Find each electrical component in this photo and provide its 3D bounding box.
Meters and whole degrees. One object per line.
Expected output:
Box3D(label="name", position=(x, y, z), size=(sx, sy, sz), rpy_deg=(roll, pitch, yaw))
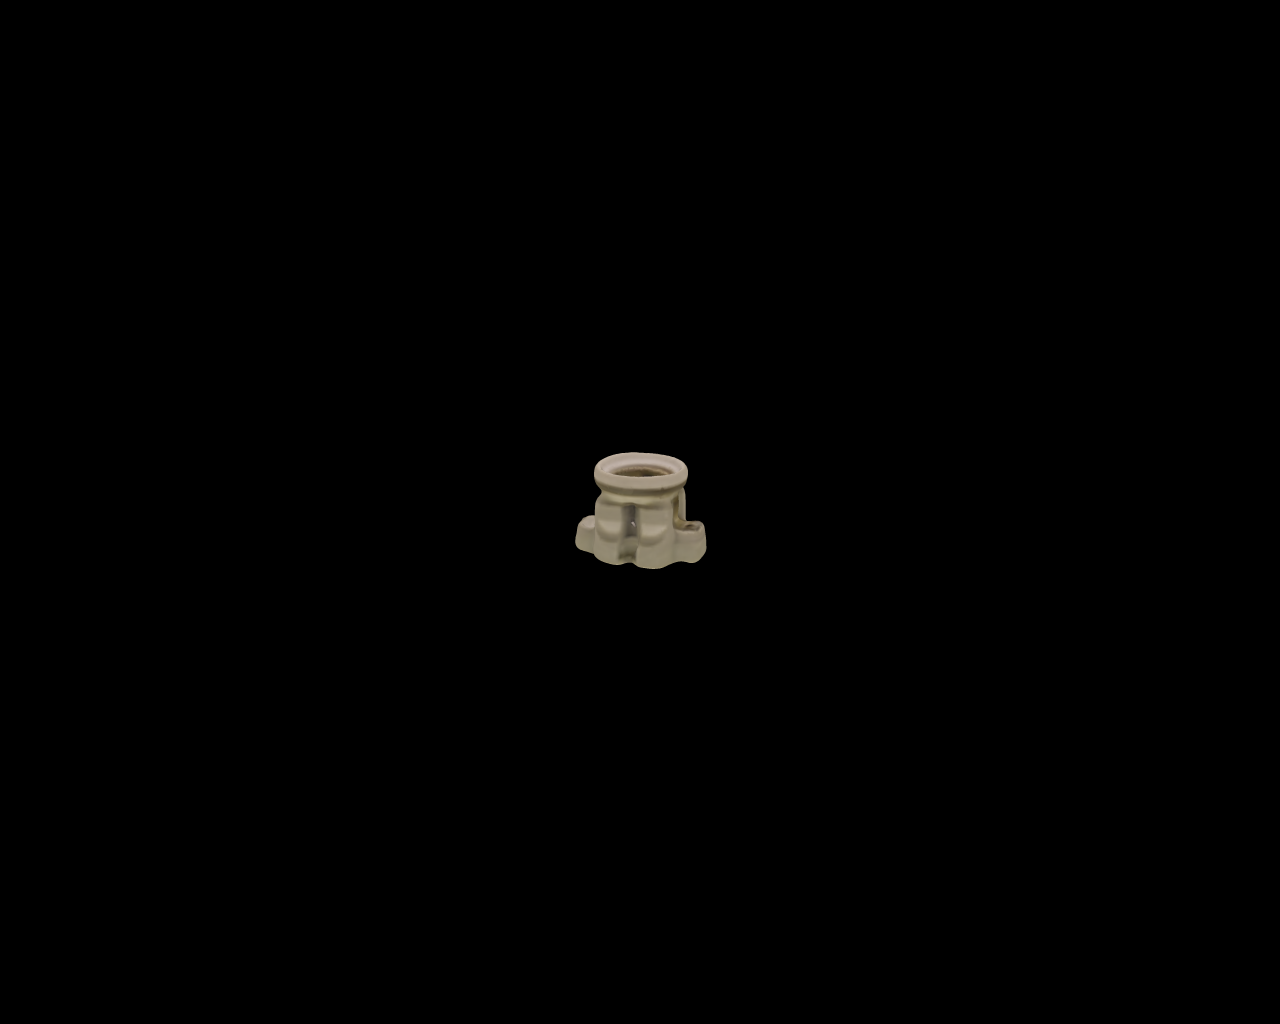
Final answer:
Box3D(label="electrical component", position=(0.001, -0.003, 0.650), size=(0.078, 0.056, 0.058), rpy_deg=(6, 20, 16))
